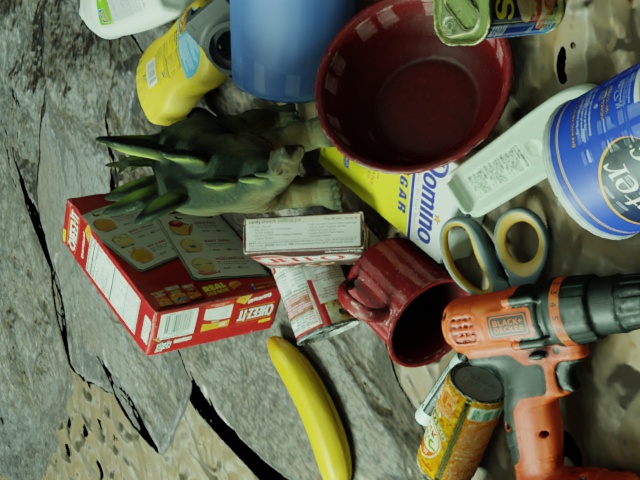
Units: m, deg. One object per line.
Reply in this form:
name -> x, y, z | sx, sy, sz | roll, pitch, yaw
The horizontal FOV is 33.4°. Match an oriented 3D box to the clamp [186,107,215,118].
clamp -> -0.092, -0.101, 1.161 | 0.172, 0.039, 0.120 | -15, 92, 48

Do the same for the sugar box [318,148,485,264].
sugar box -> 0.073, -0.066, 0.937 | 0.176, 0.048, 0.093 | 44, 132, 40

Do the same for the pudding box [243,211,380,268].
pudding box -> -0.006, 0.001, 0.986 | 0.113, 0.090, 0.039 | -5, 80, 12

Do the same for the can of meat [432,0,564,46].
can of meat -> 0.131, -0.197, 0.783 | 0.058, 0.083, 0.102 | 11, 109, 52

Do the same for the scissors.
scissors -> 0.172, 0.059, 0.858 | 0.096, 0.016, 0.202 | -35, 89, 26

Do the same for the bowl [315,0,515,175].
bowl -> 0.080, -0.119, 0.862 | 0.162, 0.055, 0.162 | -6, 70, 18

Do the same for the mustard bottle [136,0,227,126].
mustard bottle -> -0.131, -0.205, 1.154 | 0.192, 0.058, 0.096 | -32, 59, 47

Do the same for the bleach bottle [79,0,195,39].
bleach bottle -> -0.228, -0.298, 1.268 | 0.251, 0.067, 0.102 | 4, 103, 56

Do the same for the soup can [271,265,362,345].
soup can -> -0.008, 0.046, 1.062 | 0.069, 0.068, 0.102 | -37, 70, 52

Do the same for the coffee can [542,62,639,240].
coffee can -> 0.226, -0.069, 0.675 | 0.141, 0.102, 0.103 | -30, 76, 53

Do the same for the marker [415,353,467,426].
marker -> 0.117, 0.125, 0.957 | 0.020, 0.020, 0.121 | 54, 138, 29

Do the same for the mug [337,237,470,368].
mug -> 0.066, 0.051, 0.925 | 0.082, 0.117, 0.093 | 45, 127, 44

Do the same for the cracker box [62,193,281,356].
cracker box -> -0.169, 0.027, 1.197 | 0.214, 0.163, 0.072 | 45, 131, 37

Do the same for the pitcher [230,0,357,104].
pitcher -> -0.027, -0.255, 0.954 | 0.145, 0.149, 0.243 | 8, 117, 8

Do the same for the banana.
banana -> -0.008, 0.188, 1.133 | 0.070, 0.037, 0.198 | -36, 71, 51

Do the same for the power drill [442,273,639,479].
power drill -> 0.192, 0.120, 0.806 | 0.185, 0.057, 0.187 | -12, 92, 40
